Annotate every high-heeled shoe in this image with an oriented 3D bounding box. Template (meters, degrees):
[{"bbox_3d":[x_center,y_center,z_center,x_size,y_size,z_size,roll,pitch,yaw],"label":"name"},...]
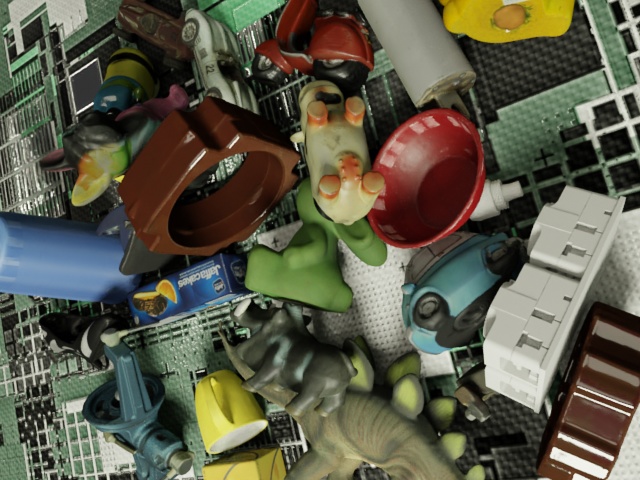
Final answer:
[{"bbox_3d":[-0.391,0.132,0.867,0.145,0.086,0.248,43,138,2],"label":"high-heeled shoe"}]

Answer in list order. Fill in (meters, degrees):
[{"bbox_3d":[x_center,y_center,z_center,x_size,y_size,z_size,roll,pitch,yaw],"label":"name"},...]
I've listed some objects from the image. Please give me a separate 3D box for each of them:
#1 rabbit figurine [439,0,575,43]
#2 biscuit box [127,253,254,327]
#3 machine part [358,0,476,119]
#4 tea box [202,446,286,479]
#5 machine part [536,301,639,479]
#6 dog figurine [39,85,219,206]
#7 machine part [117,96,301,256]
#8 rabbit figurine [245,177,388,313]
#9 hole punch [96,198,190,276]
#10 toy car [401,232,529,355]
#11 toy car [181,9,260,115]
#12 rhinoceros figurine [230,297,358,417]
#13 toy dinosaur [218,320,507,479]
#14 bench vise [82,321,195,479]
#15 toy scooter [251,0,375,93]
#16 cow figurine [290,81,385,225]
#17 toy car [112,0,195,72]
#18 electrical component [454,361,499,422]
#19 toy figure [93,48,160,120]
[{"bbox_3d":[0.197,-0.308,0.593,0.163,0.121,0.173,-5,72,38],"label":"rabbit figurine"},{"bbox_3d":[-0.196,0.078,0.806,0.203,0.059,0.063,-22,78,26],"label":"biscuit box"},{"bbox_3d":[0.113,-0.241,0.639,0.079,0.079,0.243,-32,73,24],"label":"machine part"},{"bbox_3d":[-0.090,0.380,0.734,0.098,0.068,0.169,-20,78,27],"label":"tea box"},{"bbox_3d":[0.255,0.144,0.498,0.056,0.179,0.179,21,98,25],"label":"machine part"},{"bbox_3d":[-0.250,-0.110,0.725,0.108,0.219,0.191,45,148,15],"label":"dog figurine"},{"bbox_3d":[-0.140,-0.076,0.700,0.201,0.201,0.087,-49,66,19],"label":"machine part"},{"bbox_3d":[-0.001,-0.002,0.676,0.159,0.121,0.170,8,77,25],"label":"rabbit figurine"},{"bbox_3d":[-0.259,-0.022,0.809,0.092,0.142,0.115,49,122,25],"label":"hole punch"},{"bbox_3d":[0.149,0.044,0.599,0.161,0.109,0.103,-46,51,10],"label":"toy car"},{"bbox_3d":[-0.143,-0.246,0.780,0.056,0.073,0.201,-25,77,29],"label":"toy car"},{"bbox_3d":[-0.043,0.130,0.636,0.191,0.073,0.112,24,92,42],"label":"rhinoceros figurine"},{"bbox_3d":[0.033,0.218,0.659,0.472,0.105,0.198,11,86,31],"label":"toy dinosaur"},{"bbox_3d":[-0.274,0.245,0.792,0.224,0.129,0.240,23,124,49],"label":"bench vise"},{"bbox_3d":[-0.004,-0.268,0.707,0.184,0.075,0.135,13,87,29],"label":"toy scooter"},{"bbox_3d":[0.017,-0.109,0.640,0.085,0.127,0.195,-8,65,-9],"label":"cow figurine"},{"bbox_3d":[-0.267,-0.344,0.865,0.202,0.053,0.089,34,107,24],"label":"toy car"},{"bbox_3d":[0.187,0.153,0.577,0.078,0.102,0.045,-37,76,33],"label":"electrical component"},{"bbox_3d":[-0.296,-0.224,0.822,0.082,0.180,0.089,5,132,-4],"label":"toy figure"}]
